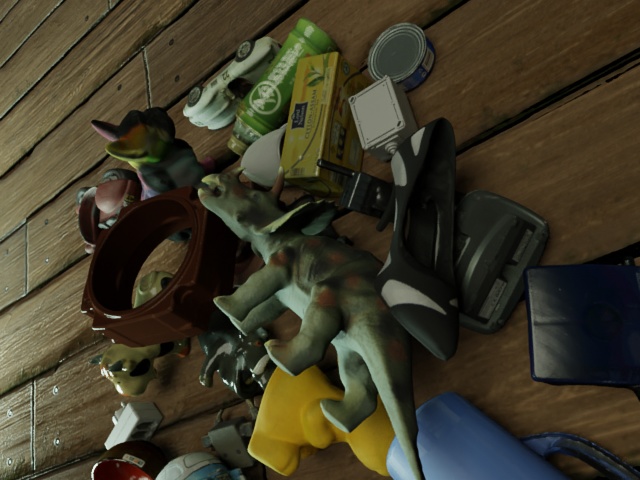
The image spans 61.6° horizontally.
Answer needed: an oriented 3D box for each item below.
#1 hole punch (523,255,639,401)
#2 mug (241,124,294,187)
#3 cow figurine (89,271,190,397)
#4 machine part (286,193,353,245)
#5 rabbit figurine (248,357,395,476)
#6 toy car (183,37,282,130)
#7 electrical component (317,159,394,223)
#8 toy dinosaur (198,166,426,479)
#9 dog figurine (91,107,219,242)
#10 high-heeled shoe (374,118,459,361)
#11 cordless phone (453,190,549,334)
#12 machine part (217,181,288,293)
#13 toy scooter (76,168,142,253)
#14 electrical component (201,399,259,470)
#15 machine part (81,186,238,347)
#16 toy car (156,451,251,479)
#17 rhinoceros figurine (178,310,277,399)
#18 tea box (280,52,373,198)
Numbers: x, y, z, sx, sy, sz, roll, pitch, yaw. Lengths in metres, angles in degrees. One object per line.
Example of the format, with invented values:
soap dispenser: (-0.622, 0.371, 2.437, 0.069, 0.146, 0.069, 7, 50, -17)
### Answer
hole punch: (0.247, 0.079, 0.495, 0.116, 0.092, 0.142, -9, 69, 30)
mug: (-0.062, -0.127, 0.781, 0.107, 0.080, 0.109, -7, 61, 42)
cow figurine: (-0.263, 0.142, 0.819, 0.086, 0.127, 0.195, 9, 80, 40)
machine part: (-0.001, -0.002, 0.727, 0.084, 0.039, 0.139, -46, 57, 27)
rabbit figurine: (0.027, 0.200, 0.621, 0.173, 0.121, 0.162, 16, 77, 24)
toy car: (-0.136, -0.247, 0.868, 0.202, 0.073, 0.056, -34, 59, 24)
electrical component: (0.049, -0.057, 0.644, 0.075, 0.119, 0.047, -137, 64, -78)
toy dinosaur: (0.013, 0.059, 0.574, 0.405, 0.131, 0.192, 35, 75, 35)
dog figurine: (-0.254, -0.100, 0.823, 0.191, 0.219, 0.109, -48, 52, 14)
high-heeled shoe: (0.114, -0.015, 0.509, 0.145, 0.086, 0.249, -58, 27, 25)
cordless phone: (0.145, 0.007, 0.606, 0.184, 0.088, 0.146, 31, 97, 49)
machine part: (-0.119, 0.001, 0.799, 0.179, 0.056, 0.179, -12, 70, 34)
toy scooter: (-0.401, -0.049, 1.004, 0.184, 0.075, 0.135, -16, 67, 35)
electrical component: (-0.110, 0.265, 0.729, 0.102, 0.045, 0.078, -32, 89, 28)
machine part: (-0.220, 0.035, 0.739, 0.201, 0.087, 0.201, -14, 56, 22)
toy car: (-0.168, 0.332, 0.698, 0.161, 0.109, 0.103, -52, 56, 25)
rhinoceros figurine: (-0.117, 0.153, 0.750, 0.191, 0.073, 0.112, 36, 88, 39)
tea box: (0.010, -0.150, 0.721, 0.068, 0.098, 0.169, 1, 77, 36)
